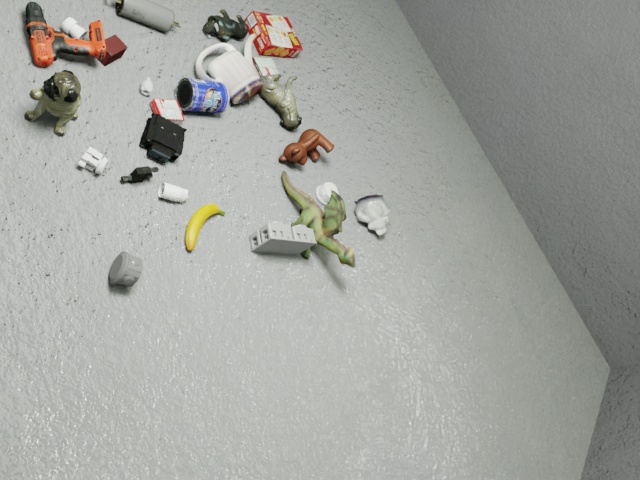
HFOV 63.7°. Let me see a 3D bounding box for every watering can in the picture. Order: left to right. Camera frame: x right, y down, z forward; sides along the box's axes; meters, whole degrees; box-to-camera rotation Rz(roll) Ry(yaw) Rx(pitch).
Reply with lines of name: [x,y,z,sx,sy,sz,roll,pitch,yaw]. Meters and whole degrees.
watering can: [-0.286,-0.614,1.836,0.223,0.102,0.354,51,49,-7]

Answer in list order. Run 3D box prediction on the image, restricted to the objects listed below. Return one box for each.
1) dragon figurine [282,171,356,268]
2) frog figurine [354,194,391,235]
dragon figurine: [0.005,-0.086,1.712,0.123,0.239,0.412,-18,82,-45]
frog figurine: [0.210,-0.096,2.019,0.138,0.121,0.160,-11,82,-15]
